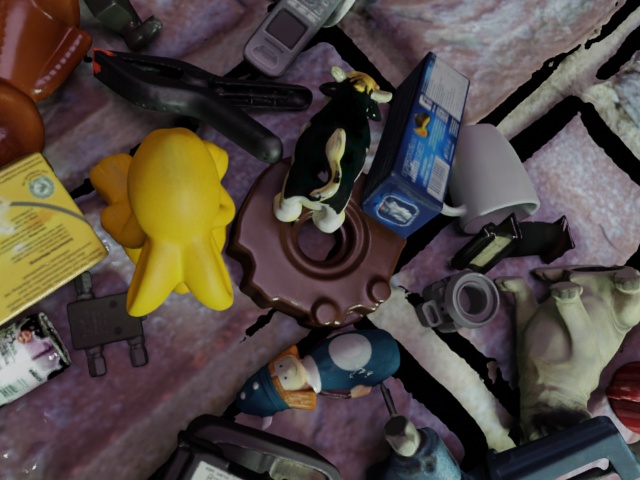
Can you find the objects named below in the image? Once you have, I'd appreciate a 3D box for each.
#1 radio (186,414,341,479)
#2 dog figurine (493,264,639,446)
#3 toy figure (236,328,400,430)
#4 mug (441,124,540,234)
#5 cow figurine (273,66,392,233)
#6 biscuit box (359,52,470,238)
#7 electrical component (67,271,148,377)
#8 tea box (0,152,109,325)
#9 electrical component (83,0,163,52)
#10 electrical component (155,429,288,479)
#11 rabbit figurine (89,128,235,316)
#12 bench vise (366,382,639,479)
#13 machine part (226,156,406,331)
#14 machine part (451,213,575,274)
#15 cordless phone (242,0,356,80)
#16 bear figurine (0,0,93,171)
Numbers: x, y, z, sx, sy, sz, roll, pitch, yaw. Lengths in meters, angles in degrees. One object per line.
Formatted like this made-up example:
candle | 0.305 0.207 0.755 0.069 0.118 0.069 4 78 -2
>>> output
radio | -0.088 0.267 0.433 0.131 0.073 0.229 26 72 -9
dog figurine | 0.272 0.126 0.561 0.172 0.121 0.190 -8 94 -14
toy figure | -0.002 0.121 0.498 0.154 0.064 0.057 -13 113 -20
mug | 0.166 -0.067 0.578 0.110 0.080 0.107 -8 69 -11
cow figurine | 0.016 -0.096 0.475 0.068 0.098 0.167 20 71 -3
biscuit box | 0.097 -0.099 0.535 0.059 0.063 0.203 32 52 -12
electrical component | -0.187 0.070 0.476 0.063 0.021 0.094 -12 81 -17
tea box | -0.262 0.016 0.399 0.169 0.068 0.098 -37 115 -27
electrical component | -0.197 -0.236 0.519 0.045 0.078 0.102 -32 82 4
electrical component | -0.081 0.220 0.377 0.115 0.058 0.134 29 74 -5
rabbit figurine | -0.125 -0.021 0.435 0.122 0.173 0.162 0 74 -19
bench vise | 0.167 0.211 0.469 0.241 0.129 0.223 -30 96 14
machine part | -0.001 -0.002 0.525 0.179 0.056 0.179 3 76 -14
machine part | 0.211 0.004 0.578 0.139 0.084 0.039 -4 52 -25
cordless phone | -0.045 -0.263 0.558 0.146 0.089 0.184 36 76 -6
bear figurine | -0.272 -0.146 0.447 0.120 0.132 0.196 10 70 -6
